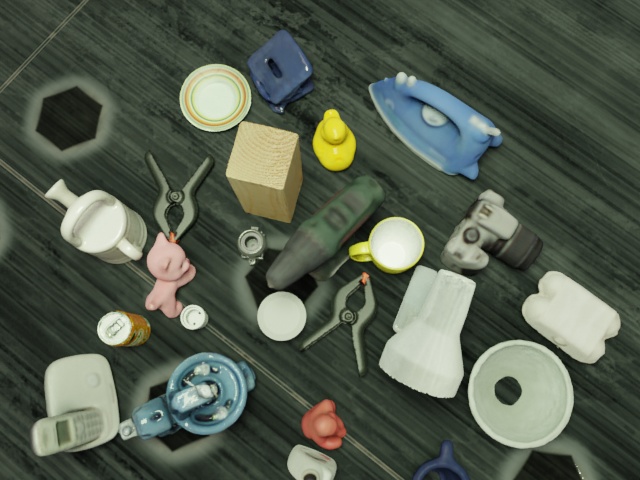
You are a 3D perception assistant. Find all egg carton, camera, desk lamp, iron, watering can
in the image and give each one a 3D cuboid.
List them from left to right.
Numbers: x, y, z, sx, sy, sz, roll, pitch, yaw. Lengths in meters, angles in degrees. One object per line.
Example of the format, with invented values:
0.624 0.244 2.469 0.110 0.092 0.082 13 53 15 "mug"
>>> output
-0.362 -0.028 0.919 0.173 0.194 0.101 16 79 3 "watering can"
0.171 0.131 0.882 0.118 0.213 0.203 21 79 4 "desk lamp"
0.194 -0.223 0.989 0.258 0.141 0.119 35 81 6 "iron"
0.297 0.003 0.965 0.136 0.101 0.143 33 80 6 "camera"
0.418 0.130 0.957 0.150 0.069 0.107 36 81 6 "egg carton"

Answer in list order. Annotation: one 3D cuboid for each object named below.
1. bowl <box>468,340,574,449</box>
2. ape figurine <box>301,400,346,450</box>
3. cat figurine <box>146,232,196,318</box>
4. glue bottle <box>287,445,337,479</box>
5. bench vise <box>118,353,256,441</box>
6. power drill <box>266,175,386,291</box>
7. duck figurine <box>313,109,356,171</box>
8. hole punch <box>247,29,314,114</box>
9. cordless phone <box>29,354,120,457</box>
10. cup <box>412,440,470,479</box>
0.315 0.248 0.931 0.167 0.075 0.167 0 79 0 "bowl"
0.008 0.294 0.910 0.076 0.092 0.078 8 79 1 "ape figurine"
-0.254 0.058 0.941 0.067 0.118 0.128 16 79 3 "cat figurine"
-0.012 0.347 0.858 0.078 0.173 0.037 18 79 4 "glue bottle"
-0.198 0.254 0.851 0.207 0.220 0.121 -42 82 -8 "bench vise"
0.008 0.003 0.908 0.075 0.208 0.230 42 81 8 "power drill"
0.026 -0.179 1.007 0.077 0.086 0.104 -9 79 -2 "duck figurine"
-0.072 -0.301 1.028 0.101 0.091 0.108 -32 81 -6 "hole punch"
-0.382 0.250 0.868 0.094 0.185 0.147 -16 79 -3 "cordless phone"
0.184 0.369 0.895 0.091 0.095 0.118 9 79 2 "cup"
